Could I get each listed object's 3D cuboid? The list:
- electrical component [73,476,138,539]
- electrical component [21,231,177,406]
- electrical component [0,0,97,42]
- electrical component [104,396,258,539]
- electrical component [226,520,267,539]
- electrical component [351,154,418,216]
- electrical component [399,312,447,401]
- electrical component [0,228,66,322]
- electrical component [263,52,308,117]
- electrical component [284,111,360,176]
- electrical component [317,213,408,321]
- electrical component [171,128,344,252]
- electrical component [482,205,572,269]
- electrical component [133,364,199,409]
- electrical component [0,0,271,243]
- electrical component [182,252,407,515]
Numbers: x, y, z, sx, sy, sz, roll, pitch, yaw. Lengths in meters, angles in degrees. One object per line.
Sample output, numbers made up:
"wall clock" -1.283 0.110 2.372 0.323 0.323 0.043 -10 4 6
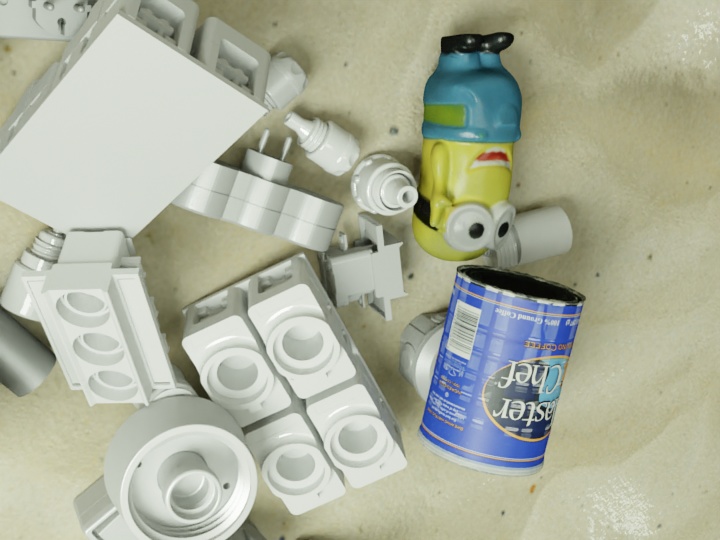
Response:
"electrical component" -0.164 0.181 0.835 0.096 0.061 0.061 -39 117 -9
"electrical component" -0.178 0.034 0.757 0.079 0.063 0.121 -1 136 5
"electrical component" -0.198 -0.173 0.704 0.083 0.076 0.047 -2 107 -24
"electrical component" -0.126 0.151 0.775 0.108 0.060 0.108 -5 105 -20
"electrical component" -0.105 0.232 0.857 0.062 0.096 0.061 31 91 -28
"electrical component" 0.024 -0.063 0.844 0.048 0.062 0.048 -7 108 -22
"electrical component" 0.074 0.075 0.915 0.080 0.051 0.080 -7 108 -22
"electrical component" -0.226 0.000 0.764 0.040 0.040 0.078 20 97 -28
"electrical component" -0.070 -0.131 0.798 0.061 0.035 0.035 -43 118 -4
"electrical component" -0.031 -0.100 0.824 0.061 0.035 0.035 33 91 -26
"electrical component" 0.000 0.000 0.865 0.064 0.042 0.081 -13 110 -16
"electrical component" -0.073 -0.068 0.805 0.138 0.052 0.073 17 98 -28
"electrical component" 0.135 -0.026 0.916 0.081 0.043 0.043 -14 111 -20
"electrical component" -0.148 0.099 0.820 0.045 0.055 0.045 -7 108 -22
"electrical component" -0.155 -0.099 0.702 0.105 0.060 0.186 30 133 -28
"electrical component" -0.049 0.095 0.842 0.105 0.060 0.186 -25 116 7
